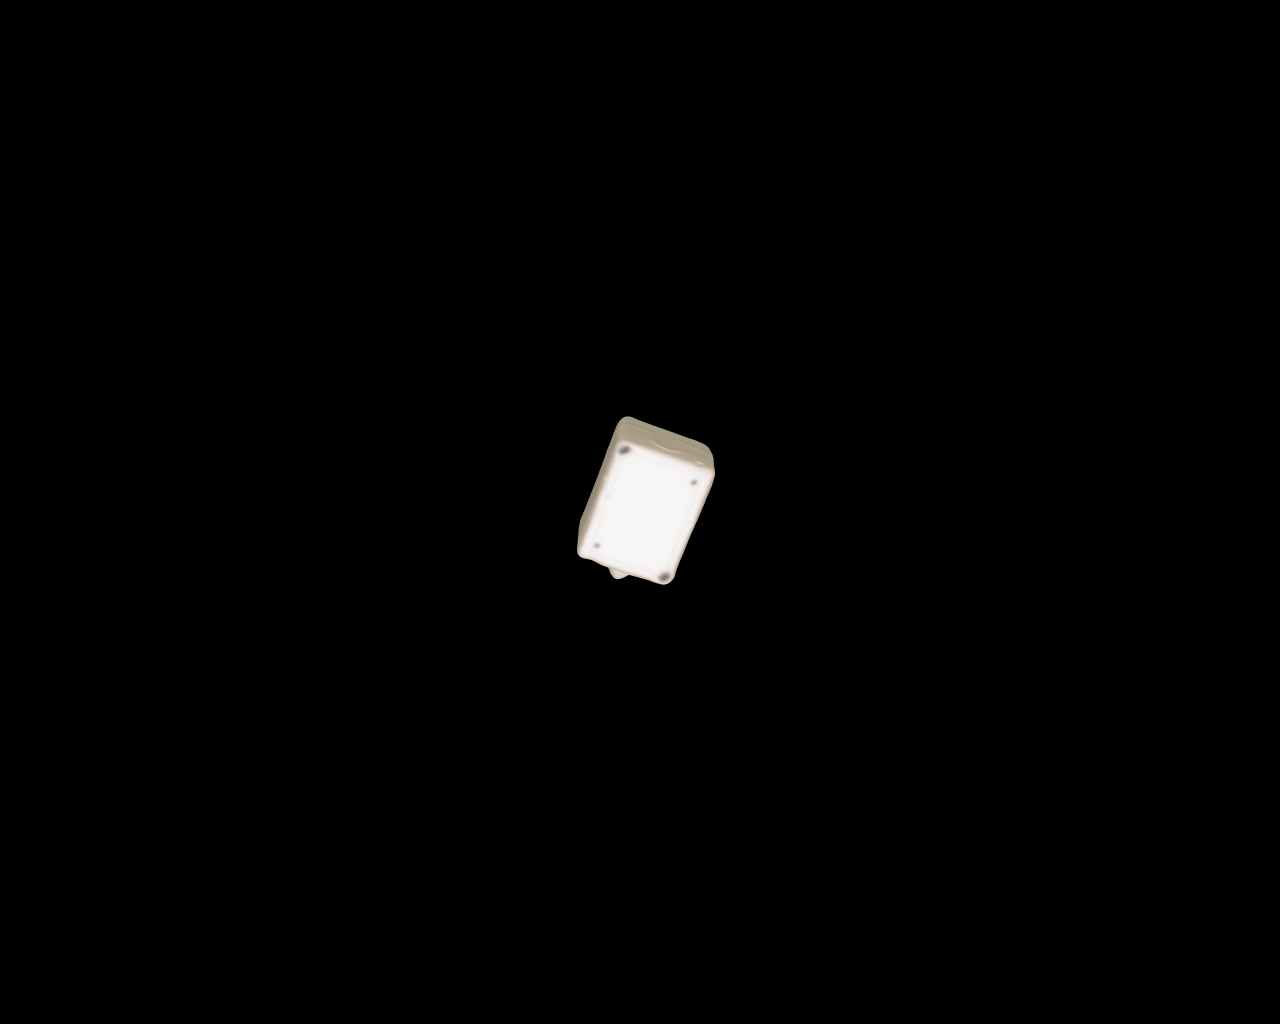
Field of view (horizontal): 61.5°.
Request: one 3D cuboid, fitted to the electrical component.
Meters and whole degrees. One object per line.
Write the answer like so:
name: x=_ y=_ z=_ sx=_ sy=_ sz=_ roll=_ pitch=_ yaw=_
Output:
electrical component: x=0.001 y=-0.003 z=0.650 sx=0.062 sy=0.096 sz=0.061 roll=19 pitch=20 yaw=-7
